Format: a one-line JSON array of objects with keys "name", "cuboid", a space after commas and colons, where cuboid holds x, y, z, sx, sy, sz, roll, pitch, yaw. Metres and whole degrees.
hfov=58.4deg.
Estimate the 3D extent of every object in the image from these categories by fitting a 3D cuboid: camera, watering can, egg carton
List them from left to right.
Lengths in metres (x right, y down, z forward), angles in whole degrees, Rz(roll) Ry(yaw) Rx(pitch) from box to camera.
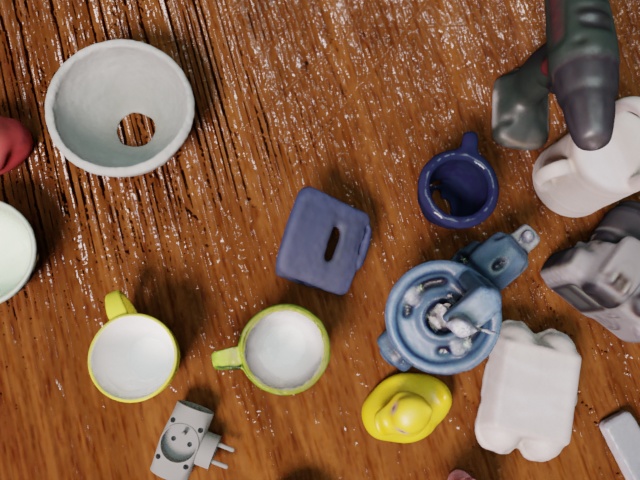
[{"name": "egg carton", "cuboid": [0.235, 0.171, 0.654, 0.107, 0.069, 0.150, 12, 79, -1]}, {"name": "watering can", "cuboid": [0.333, -0.100, 0.646, 0.173, 0.194, 0.101, -38, 84, -9]}, {"name": "camera", "cuboid": [0.362, 0.030, 0.672, 0.143, 0.101, 0.137, 38, 80, 4]}]

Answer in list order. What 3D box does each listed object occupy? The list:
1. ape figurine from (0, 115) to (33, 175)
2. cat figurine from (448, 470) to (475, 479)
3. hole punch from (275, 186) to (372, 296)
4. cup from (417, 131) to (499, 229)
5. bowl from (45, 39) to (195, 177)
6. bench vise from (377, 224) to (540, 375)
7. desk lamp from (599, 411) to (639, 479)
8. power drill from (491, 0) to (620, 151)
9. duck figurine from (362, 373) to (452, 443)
[{"name": "ape figurine", "cuboid": [-0.382, -0.119, 0.658, 0.076, 0.092, 0.078, -9, 80, -5]}, {"name": "cat figurine", "cuboid": [0.169, 0.296, 0.602, 0.128, 0.117, 0.067, 32, 79, 3]}, {"name": "hole punch", "cuboid": [0.006, 0.002, 0.660, 0.101, 0.091, 0.109, 17, 79, 0]}, {"name": "cup", "cuboid": [0.156, -0.063, 0.679, 0.091, 0.095, 0.118, 15, 79, 0]}, {"name": "bowl", "cuboid": [-0.229, -0.146, 0.682, 0.167, 0.074, 0.167, 1, 79, -3]}, {"name": "bench vise", "cuboid": [0.149, 0.048, 0.595, 0.121, 0.219, 0.207, 30, 79, 3]}, {"name": "desk lamp", "cuboid": [0.415, 0.271, 0.573, 0.118, 0.213, 0.203, -26, 82, -7]}, {"name": "power drill", "cuboid": [0.266, -0.181, 0.650, 0.075, 0.208, 0.230, 4, 79, -2]}, {"name": "duck figurine", "cuboid": [0.101, 0.189, 0.634, 0.104, 0.086, 0.077, -18, 81, -6]}]
